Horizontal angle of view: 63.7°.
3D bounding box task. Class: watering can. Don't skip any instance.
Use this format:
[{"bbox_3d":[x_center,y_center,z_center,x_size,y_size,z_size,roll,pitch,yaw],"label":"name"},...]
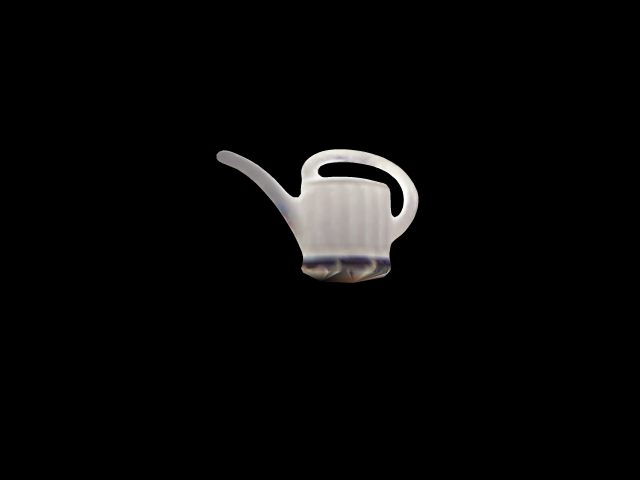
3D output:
[{"bbox_3d":[0.003,-0.043,0.850,0.348,0.226,0.103,2,-9,-15],"label":"watering can"}]
